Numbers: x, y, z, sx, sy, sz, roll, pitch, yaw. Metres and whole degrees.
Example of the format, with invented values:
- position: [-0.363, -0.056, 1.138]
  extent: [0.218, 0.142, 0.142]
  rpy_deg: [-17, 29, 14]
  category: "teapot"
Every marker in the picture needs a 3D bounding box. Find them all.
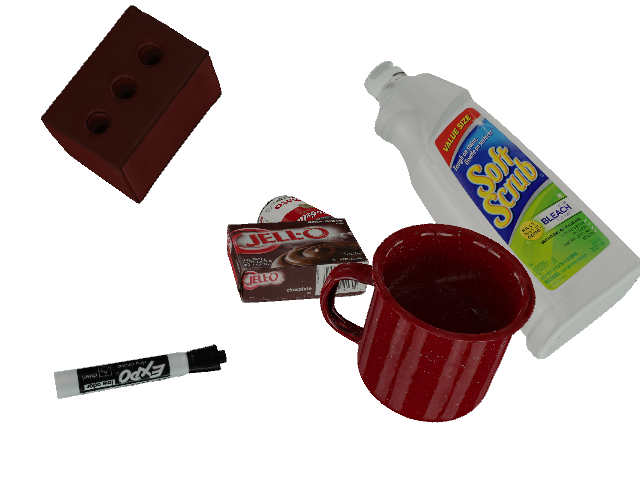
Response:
- position: [-0.126, 0.092, 0.757]
  extent: [0.121, 0.020, 0.020]
  rpy_deg: [-9, 2, -14]
  category: "marker"

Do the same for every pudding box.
- position: [-0.022, 0.016, 0.945]
  extent: [0.113, 0.039, 0.090]
  rpy_deg: [-2, 27, -13]
  category: "pudding box"

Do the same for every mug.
- position: [0.056, 0.047, 0.619]
  extent: [0.117, 0.082, 0.093]
  rpy_deg: [15, 41, 2]
  category: "mug"

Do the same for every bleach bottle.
- position: [0.116, -0.038, 0.795]
  extent: [0.102, 0.251, 0.068]
  rpy_deg: [-33, -21, -21]
  category: "bleach bottle"

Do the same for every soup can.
- position: [-0.020, -0.007, 1.201]
  extent: [0.068, 0.068, 0.102]
  rpy_deg: [0, 16, -30]
  category: "soup can"

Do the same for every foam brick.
- position: [-0.097, -0.070, 0.556]
  extent: [0.053, 0.078, 0.051]
  rpy_deg: [32, -11, 11]
  category: "foam brick"
